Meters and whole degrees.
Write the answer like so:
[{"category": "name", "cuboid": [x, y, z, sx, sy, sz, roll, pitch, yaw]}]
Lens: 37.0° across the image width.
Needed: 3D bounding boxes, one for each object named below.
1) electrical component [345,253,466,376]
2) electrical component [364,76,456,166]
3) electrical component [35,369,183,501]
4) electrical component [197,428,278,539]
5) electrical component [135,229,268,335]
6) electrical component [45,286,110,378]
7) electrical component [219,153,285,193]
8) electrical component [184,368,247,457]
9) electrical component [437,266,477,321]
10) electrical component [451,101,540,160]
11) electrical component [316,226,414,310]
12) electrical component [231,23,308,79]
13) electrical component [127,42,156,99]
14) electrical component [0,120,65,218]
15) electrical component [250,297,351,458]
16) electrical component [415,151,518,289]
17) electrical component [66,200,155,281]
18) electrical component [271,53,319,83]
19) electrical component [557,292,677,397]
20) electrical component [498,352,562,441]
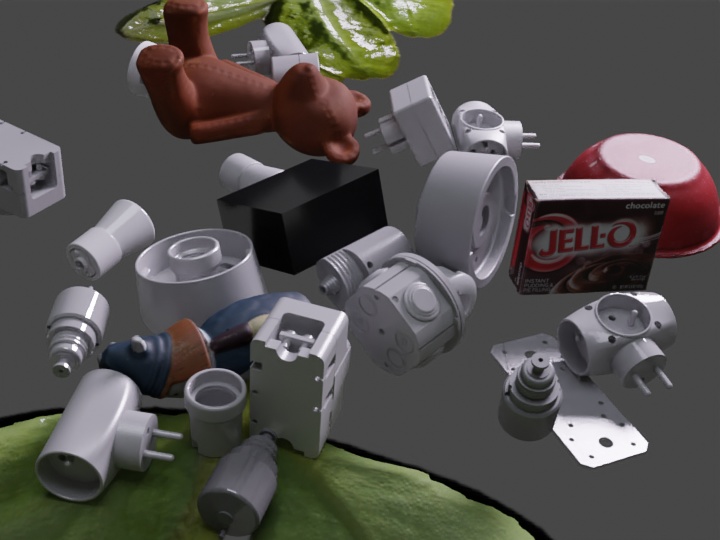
[{"category": "electrical component", "cuboid": [0.033, 0.032, 0.776, 0.080, 0.080, 0.051, 32, 50, 32]}, {"category": "electrical component", "cuboid": [0.042, -0.134, 1.023, 0.077, 0.065, 0.047, -23, 35, 12]}, {"category": "electrical component", "cuboid": [-0.153, 0.107, 0.682, 0.079, 0.044, 0.077, 8, 36, 5]}, {"category": "electrical component", "cuboid": [-0.070, 0.128, 0.665, 0.040, 0.040, 0.078, 13, 37, 11]}, {"category": "electrical component", "cuboid": [-0.121, 0.011, 0.820, 0.099, 0.064, 0.099, -6, 27, 3]}, {"category": "electrical component", "cuboid": [-0.203, 0.046, 0.763, 0.040, 0.040, 0.078, 3, 36, -2]}, {"category": "electrical component", "cuboid": [-0.092, -0.077, 0.944, 0.044, 0.044, 0.065, -27, 42, -36]}, {"category": "electrical component", "cuboid": [-0.094, 0.094, 0.704, 0.040, 0.046, 0.040, 3, 36, -2]}, {"category": "electrical component", "cuboid": [0.055, 0.017, 0.830, 0.048, 0.048, 0.062, -26, 38, -35]}, {"category": "electrical component", "cuboid": [0.132, -0.125, 1.030, 0.079, 0.044, 0.077, 1, 36, -5]}, {"category": "electrical component", "cuboid": [0.000, 0.000, 0.846, 0.081, 0.043, 0.043, -28, 47, -37]}, {"category": "electrical component", "cuboid": [-0.096, -0.226, 1.145, 0.079, 0.043, 0.077, -9, 38, -18]}, {"category": "electrical component", "cuboid": [-0.200, -0.198, 1.086, 0.047, 0.055, 0.055, 19, 38, 12]}, {"category": "electrical component", "cuboid": [-0.301, -0.085, 0.917, 0.089, 0.055, 0.050, 24, 40, 25]}, {"category": "electrical component", "cuboid": [-0.039, 0.068, 0.709, 0.050, 0.089, 0.055, 14, 37, 12]}, {"category": "electrical component", "cuboid": [0.080, -0.044, 0.866, 0.060, 0.108, 0.108, 15, 37, 23]}, {"category": "electrical component", "cuboid": [-0.201, -0.021, 0.856, 0.044, 0.044, 0.065, 22, 44, 23]}, {"category": "electrical component", "cuboid": [-0.066, -0.192, 1.092, 0.047, 0.055, 0.055, -3, 37, -5]}, {"category": "electrical component", "cuboid": [0.198, 0.059, 0.789, 0.077, 0.044, 0.079, -15, 50, -19]}, {"category": "electrical component", "cuboid": [0.116, 0.082, 0.723, 0.040, 0.078, 0.040, 0, 51, -1]}]
